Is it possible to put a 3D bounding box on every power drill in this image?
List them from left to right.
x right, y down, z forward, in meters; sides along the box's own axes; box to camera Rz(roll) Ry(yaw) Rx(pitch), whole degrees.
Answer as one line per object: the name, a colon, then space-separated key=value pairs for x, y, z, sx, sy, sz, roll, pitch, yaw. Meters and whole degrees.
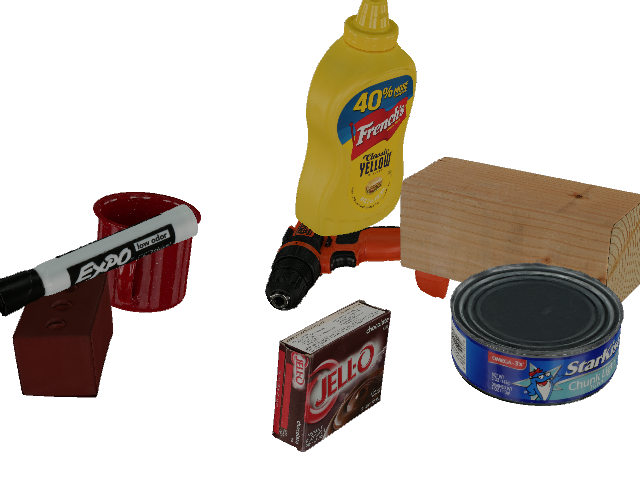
power drill: x=0.045 y=0.021 z=1.145 sx=0.188 sy=0.057 sz=0.184 roll=4 pitch=31 yaw=13

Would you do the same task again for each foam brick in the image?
foam brick: x=-0.177 y=0.065 z=0.742 sx=0.053 sy=0.051 sz=0.078 roll=0 pitch=31 yaw=-2

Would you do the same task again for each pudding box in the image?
pudding box: x=0.010 y=0.109 z=0.880 sx=0.039 sy=0.090 sz=0.113 roll=21 pitch=28 yaw=30

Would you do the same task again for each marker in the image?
marker: x=-0.120 y=0.010 z=0.564 sx=0.120 sy=0.020 sz=0.020 roll=-25 pitch=13 yaw=-31

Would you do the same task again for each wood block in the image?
wood block: x=0.184 y=-0.008 z=0.985 sx=0.206 sy=0.090 sz=0.090 roll=15 pitch=28 yaw=33

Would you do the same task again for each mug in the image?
mug: x=-0.156 y=0.016 z=0.928 sx=0.093 sy=0.081 sz=0.117 roll=9 pitch=22 yaw=-2

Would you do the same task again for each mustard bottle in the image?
mustard bottle: x=0.031 y=-0.100 z=0.836 sx=0.096 sy=0.192 sz=0.058 roll=-22 pitch=44 yaw=-33

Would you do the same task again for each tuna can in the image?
tuna can: x=0.109 y=0.047 z=0.545 sx=0.086 sy=0.034 sz=0.086 roll=-3 pitch=28 yaw=1
